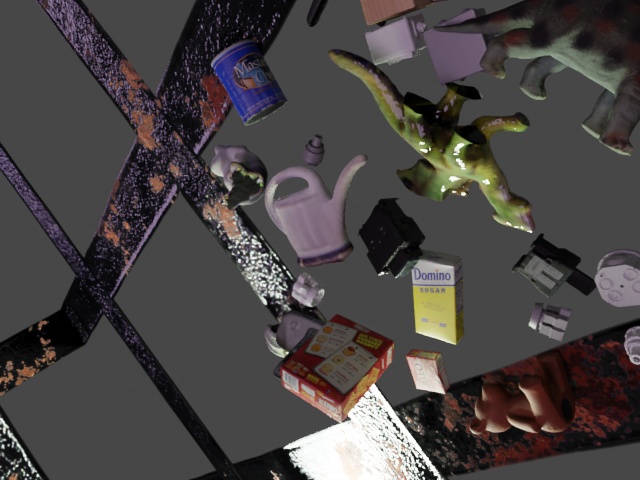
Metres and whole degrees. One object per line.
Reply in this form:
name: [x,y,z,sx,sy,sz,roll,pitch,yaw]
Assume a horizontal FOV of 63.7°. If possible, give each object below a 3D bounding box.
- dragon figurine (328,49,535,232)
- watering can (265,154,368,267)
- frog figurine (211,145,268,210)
dragon figurine: [0.180,-0.145,0.850,0.413,0.124,0.237,33,150,15]
watering can: [0.003,-0.054,1.067,0.346,0.105,0.222,-9,108,51]
frog figurine: [-0.190,-0.161,1.212,0.163,0.123,0.134,-120,17,-53]
